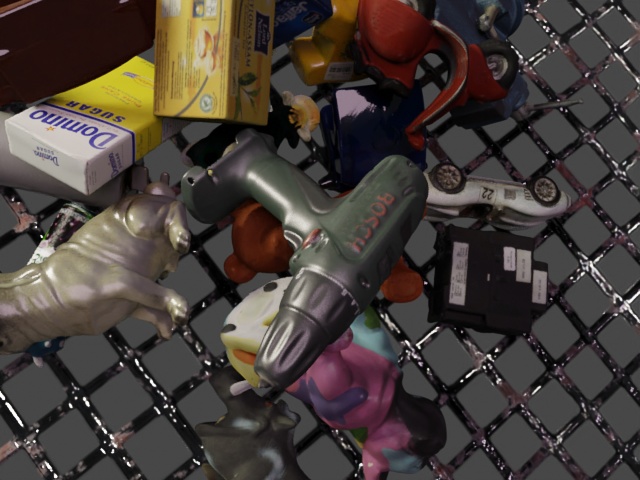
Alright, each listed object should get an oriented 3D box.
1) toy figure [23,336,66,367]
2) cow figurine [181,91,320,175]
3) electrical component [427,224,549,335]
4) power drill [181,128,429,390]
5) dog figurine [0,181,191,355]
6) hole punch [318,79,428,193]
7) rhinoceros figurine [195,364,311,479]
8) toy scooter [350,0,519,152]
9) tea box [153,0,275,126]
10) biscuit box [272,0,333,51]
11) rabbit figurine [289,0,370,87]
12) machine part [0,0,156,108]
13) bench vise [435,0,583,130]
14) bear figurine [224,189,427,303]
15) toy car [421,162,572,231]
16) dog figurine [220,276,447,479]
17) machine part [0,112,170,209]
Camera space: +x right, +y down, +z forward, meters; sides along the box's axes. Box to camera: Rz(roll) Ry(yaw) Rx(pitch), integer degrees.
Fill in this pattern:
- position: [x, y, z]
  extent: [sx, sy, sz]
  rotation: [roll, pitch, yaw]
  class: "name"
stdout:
- position: [-0.329, 0.079, 0.535]
  extent: [0.154, 0.064, 0.058]
  rotation: [16, 38, -10]
  class: "toy figure"
- position: [-0.068, -0.115, 0.593]
  extent: [0.167, 0.098, 0.068]
  rotation: [-34, 101, -11]
  class: "cow figurine"
- position: [0.197, 0.050, 0.623]
  extent: [0.134, 0.058, 0.115]
  rotation: [11, 78, -6]
  class: "electrical component"
- position: [-0.030, -0.009, 0.474]
  extent: [0.208, 0.085, 0.232]
  rotation: [29, 64, 35]
  class: "power drill"
- position: [-0.227, 0.018, 0.500]
  extent: [0.190, 0.121, 0.172]
  rotation: [6, 57, -25]
  class: "dog figurine"
- position: [0.065, -0.122, 0.627]
  extent: [0.142, 0.092, 0.115]
  rotation: [-11, 83, -15]
  class: "hole punch"
- position: [-0.061, 0.218, 0.537]
  extent: [0.112, 0.073, 0.190]
  rotation: [-31, 84, -12]
  class: "rhinoceros figurine"
- position: [0.101, -0.174, 0.557]
  extent: [0.184, 0.075, 0.135]
  rotation: [31, 102, -5]
  class: "toy scooter"
- position: [-0.101, -0.198, 0.514]
  extent: [0.098, 0.068, 0.169]
  rotation: [12, 102, 29]
  class: "tea box"
- position: [-0.085, -0.234, 0.581]
  extent: [0.203, 0.059, 0.063]
  rotation: [-17, 77, 32]
  class: "biscuit box"
- position: [0.033, -0.288, 0.648]
  extent: [0.162, 0.121, 0.173]
  rotation: [-14, 62, -14]
  class: "rabbit figurine"
- position: [-0.267, -0.223, 0.547]
  extent: [0.201, 0.087, 0.201]
  rotation: [-30, 41, -15]
  class: "machine part"
- position: [0.211, -0.264, 0.654]
  extent: [0.223, 0.129, 0.240]
  rotation: [32, 70, -19]
  class: "bench vise"
- position: [-0.002, -0.001, 0.568]
  extent: [0.196, 0.132, 0.120]
  rotation: [4, 93, -14]
  class: "bear figurine"
- position: [0.193, -0.046, 0.635]
  extent: [0.202, 0.073, 0.056]
  rotation: [7, 73, -7]
  class: "toy car"
- position: [0.019, 0.150, 0.532]
  extent: [0.192, 0.108, 0.219]
  rotation: [-6, 117, 27]
  class: "dog figurine"
- position: [-0.282, -0.083, 0.569]
  extent: [0.243, 0.079, 0.079]
  rotation: [13, 76, -7]
  class: "machine part"
